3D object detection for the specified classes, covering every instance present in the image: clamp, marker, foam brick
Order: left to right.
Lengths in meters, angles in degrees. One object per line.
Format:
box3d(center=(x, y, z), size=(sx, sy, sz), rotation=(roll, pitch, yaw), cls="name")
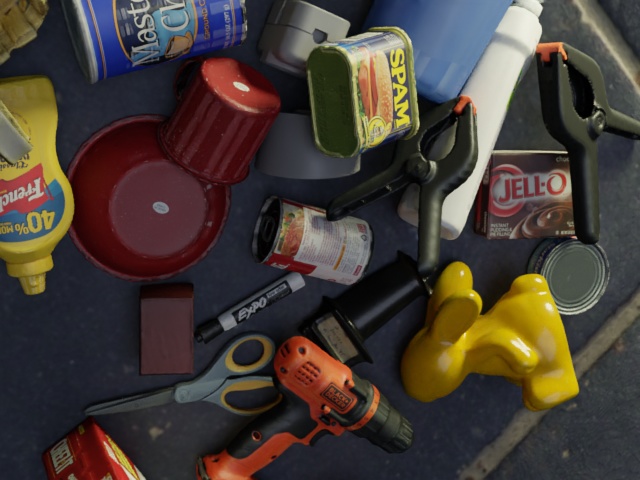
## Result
box3d(center=(-0.145, 0.084, 1.010), size=(0.051, 0.053, 0.078), rotation=(1, 101, -7), cls="foam brick")
box3d(center=(-0.070, 0.067, 1.055), size=(0.121, 0.020, 0.020), rotation=(-30, 110, -10), cls="marker")
box3d(center=(0.084, -0.061, 0.991), size=(0.120, 0.039, 0.171), rotation=(24, 82, 16), cls="clamp")
box3d(center=(0.264, -0.108, 1.071), size=(0.209, 0.036, 0.164), rotation=(46, 61, -38), cls="clamp")

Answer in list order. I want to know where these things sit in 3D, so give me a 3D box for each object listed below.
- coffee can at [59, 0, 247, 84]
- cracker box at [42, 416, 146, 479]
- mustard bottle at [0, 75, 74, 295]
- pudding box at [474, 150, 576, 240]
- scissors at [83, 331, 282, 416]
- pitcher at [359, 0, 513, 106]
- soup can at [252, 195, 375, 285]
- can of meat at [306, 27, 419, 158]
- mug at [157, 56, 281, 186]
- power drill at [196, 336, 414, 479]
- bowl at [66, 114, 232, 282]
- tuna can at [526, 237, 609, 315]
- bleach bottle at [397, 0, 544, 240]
box3d(center=(-0.146, -0.202, 0.922), size=(0.140, 0.103, 0.103), rotation=(-17, 107, -15), cls="coffee can")
box3d(center=(-0.164, 0.286, 0.996), size=(0.072, 0.164, 0.213), rotation=(-38, 112, -10), cls="cracker box")
box3d(center=(-0.268, -0.045, 0.940), size=(0.096, 0.058, 0.191), rotation=(-11, 106, -15), cls="mustard bottle")
box3d(center=(0.220, -0.049, 1.118), size=(0.113, 0.039, 0.090), rotation=(-2, 102, -19), cls="pudding box")
box3d(center=(-0.126, 0.133, 1.053), size=(0.201, 0.016, 0.096), rotation=(7, 99, -20), cls="scissors")
box3d(center=(0.123, -0.255, 0.987), size=(0.149, 0.145, 0.243), rotation=(25, 96, -19), cls="pitcher")
box3d(center=(-0.007, 0.001, 1.037), size=(0.102, 0.069, 0.068), rotation=(15, 97, -22), cls="soup can")
box3d(center=(0.036, -0.128, 0.930), size=(0.083, 0.058, 0.102), rotation=(-25, 115, -44), cls="can of meat")
box3d(center=(-0.093, -0.117, 0.960), size=(0.093, 0.117, 0.082), rotation=(-5, 140, -45), cls="mug")
box3d(center=(-0.017, 0.208, 1.074), size=(0.184, 0.057, 0.188), rotation=(41, 94, -25), cls="power drill")
box3d(center=(-0.154, -0.033, 0.985), size=(0.162, 0.055, 0.162), rotation=(-4, 104, -19), cls="bowl")
box3d(center=(0.268, 0.036, 1.158), size=(0.086, 0.034, 0.086), rotation=(-4, 104, -18), cls="tuna can")
box3d(center=(0.157, -0.128, 1.057), size=(0.068, 0.102, 0.251), rotation=(25, 86, 5), cls="bleach bottle")
